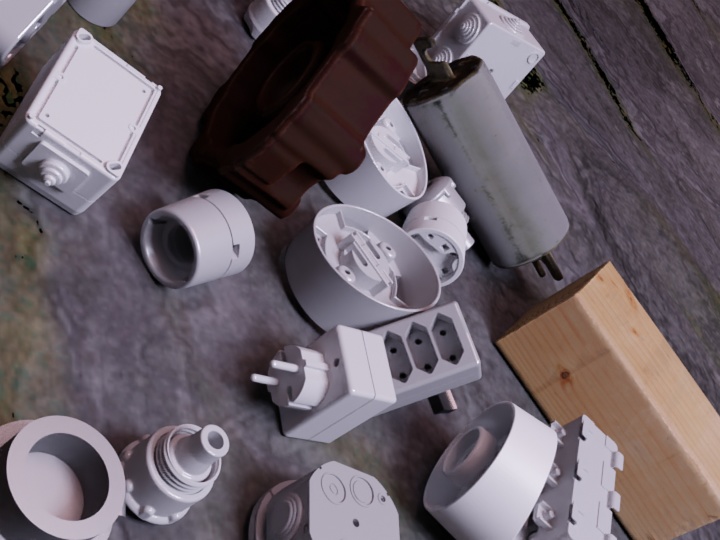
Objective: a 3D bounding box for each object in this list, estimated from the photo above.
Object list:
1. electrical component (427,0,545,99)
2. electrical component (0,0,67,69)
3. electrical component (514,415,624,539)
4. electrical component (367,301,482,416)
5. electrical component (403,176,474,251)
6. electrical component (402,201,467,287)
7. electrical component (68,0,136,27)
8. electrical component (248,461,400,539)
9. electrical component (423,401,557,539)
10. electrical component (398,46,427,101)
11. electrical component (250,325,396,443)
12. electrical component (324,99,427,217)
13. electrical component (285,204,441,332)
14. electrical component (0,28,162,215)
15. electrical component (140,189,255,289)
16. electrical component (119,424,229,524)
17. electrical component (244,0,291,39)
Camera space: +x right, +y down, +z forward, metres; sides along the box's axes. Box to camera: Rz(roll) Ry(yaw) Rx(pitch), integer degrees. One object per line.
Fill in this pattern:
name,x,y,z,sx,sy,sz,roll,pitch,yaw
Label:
electrical component,0.115,-0.202,1.023,0.100,0.099,0.048,16,37,-41
electrical component,-0.205,-0.175,0.637,0.059,0.054,0.095,42,76,-16
electrical component,0.148,0.167,0.777,0.079,0.063,0.121,43,36,-15
electrical component,0.036,0.067,0.732,0.075,0.083,0.047,70,0,-68
electrical component,0.069,-0.042,0.881,0.062,0.048,0.048,51,34,-14
electrical component,0.056,-0.022,0.840,0.055,0.055,0.047,42,33,-16
electrical component,-0.159,-0.206,0.723,0.043,0.081,0.043,30,41,-30
electrical component,-0.019,0.151,0.608,0.080,0.051,0.080,30,41,-30
electrical component,0.090,0.138,0.708,0.064,0.099,0.099,40,37,-9
electrical component,0.017,-0.192,0.930,0.099,0.064,0.099,30,41,-30
electrical component,-0.030,0.067,0.653,0.077,0.066,0.047,17,49,-40
electrical component,0.012,-0.092,0.839,0.099,0.064,0.099,29,42,-31
electrical component,0.000,0.000,0.746,0.099,0.064,0.099,30,41,-29
electrical component,-0.169,-0.080,0.628,0.062,0.061,0.096,36,47,-24
electrical component,-0.100,-0.018,0.656,0.047,0.055,0.055,-24,79,-51
electrical component,-0.093,0.100,0.556,0.048,0.062,0.048,30,42,-30
electrical component,-0.059,-0.209,0.858,0.043,0.062,0.043,30,41,-30
